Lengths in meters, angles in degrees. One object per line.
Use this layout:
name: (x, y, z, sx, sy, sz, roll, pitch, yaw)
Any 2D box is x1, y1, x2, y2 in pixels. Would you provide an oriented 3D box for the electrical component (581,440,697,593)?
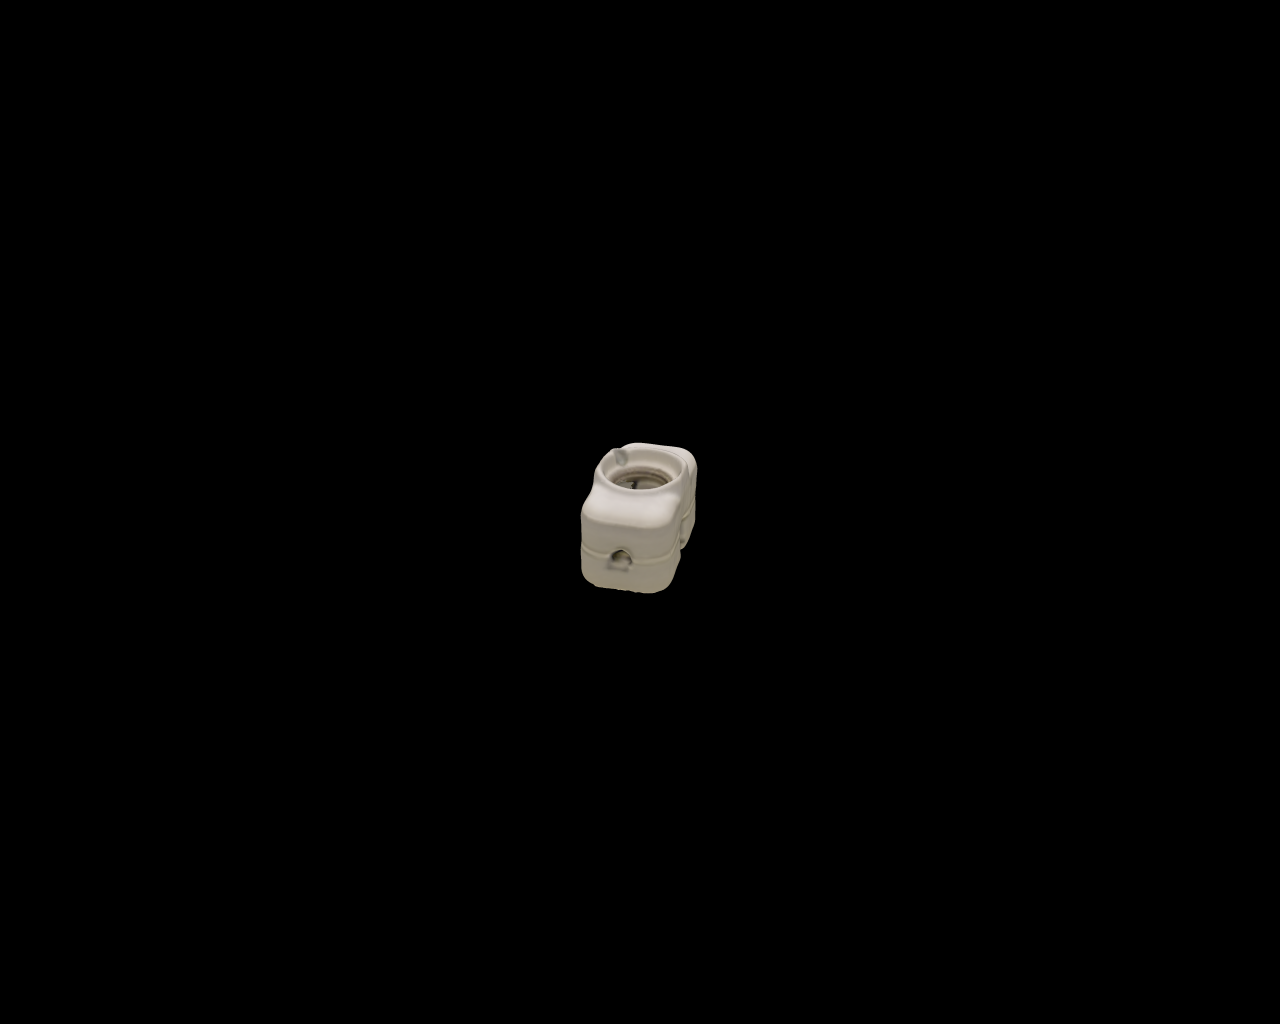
electrical component: (0.001, -0.003, 0.650, 0.054, 0.059, 0.095, 8, 31, 13)
